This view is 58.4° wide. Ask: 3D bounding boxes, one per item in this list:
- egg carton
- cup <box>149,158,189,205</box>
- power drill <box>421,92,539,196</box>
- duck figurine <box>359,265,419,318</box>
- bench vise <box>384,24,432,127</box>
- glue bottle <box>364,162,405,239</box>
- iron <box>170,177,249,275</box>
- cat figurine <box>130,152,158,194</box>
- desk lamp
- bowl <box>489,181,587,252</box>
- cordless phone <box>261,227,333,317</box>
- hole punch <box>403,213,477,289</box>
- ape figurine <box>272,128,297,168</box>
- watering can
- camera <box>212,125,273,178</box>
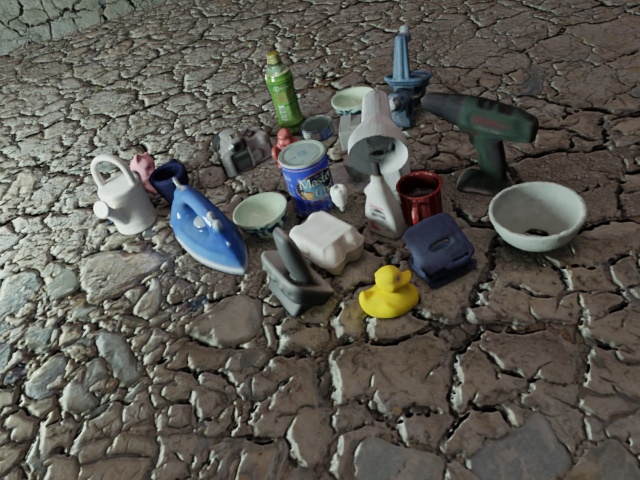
[{"bbox_3d":[0.010,0.004,1.138,0.107,0.069,0.149,-38,44,-25],"label":"egg carton"},{"bbox_3d":[-0.356,-0.137,1.404,0.091,0.095,0.117,-10,40,7],"label":"cup"},{"bbox_3d":[0.320,-0.197,1.161,0.228,0.209,0.076,11,47,29],"label":"power drill"},{"bbox_3d":[0.117,0.083,0.998,0.104,0.086,0.077,-14,40,3],"label":"duck figurine"},{"bbox_3d":[0.218,-0.407,1.430,0.121,0.220,0.207,-5,41,13],"label":"bench vise"},{"bbox_3d":[0.119,-0.081,1.119,0.077,0.173,0.037,17,50,34],"label":"glue bottle"},{"bbox_3d":[-0.238,-0.037,1.212,0.119,0.142,0.257,-34,43,-21],"label":"iron"},{"bbox_3d":[-0.458,-0.163,1.450,0.067,0.118,0.128,16,49,33],"label":"cat figurine"},{"bbox_3d":[0.129,-0.195,1.217,0.117,0.214,0.203,-7,40,11],"label":"desk lamp"},{"bbox_3d":[0.396,-0.031,1.047,0.167,0.075,0.167,-9,40,8],"label":"bowl"},{"bbox_3d":[-0.057,0.032,1.036,0.094,0.185,0.147,-33,42,-19],"label":"cordless phone"},{"bbox_3d":[0.218,0.017,1.037,0.109,0.091,0.100,-27,41,-12],"label":"hole punch"},{"bbox_3d":[-0.084,-0.237,1.433,0.077,0.092,0.076,9,46,27],"label":"ape figurine"},{"bbox_3d":[-0.462,-0.110,1.330,0.101,0.194,0.172,-17,40,-1],"label":"watering can"},{"bbox_3d":[-0.215,-0.252,1.487,0.143,0.101,0.136,-32,42,-18],"label":"camera"}]
